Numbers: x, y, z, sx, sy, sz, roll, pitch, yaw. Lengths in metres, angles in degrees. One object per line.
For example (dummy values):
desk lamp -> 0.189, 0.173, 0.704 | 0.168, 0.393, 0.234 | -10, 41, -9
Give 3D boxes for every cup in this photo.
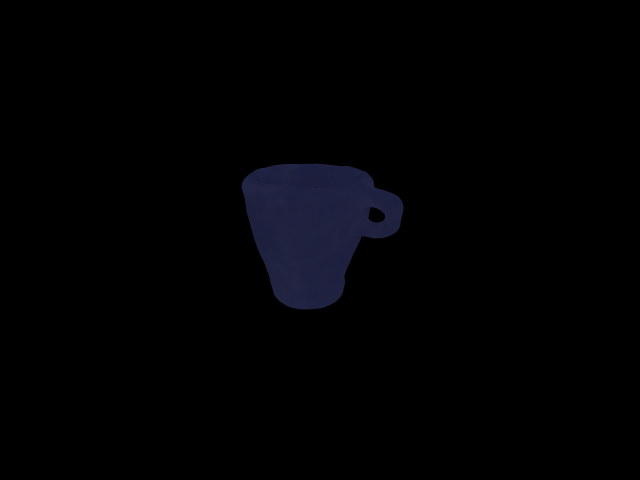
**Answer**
cup -> 0.004, 0.001, 0.400 | 0.117, 0.095, 0.092 | 12, 23, 31
